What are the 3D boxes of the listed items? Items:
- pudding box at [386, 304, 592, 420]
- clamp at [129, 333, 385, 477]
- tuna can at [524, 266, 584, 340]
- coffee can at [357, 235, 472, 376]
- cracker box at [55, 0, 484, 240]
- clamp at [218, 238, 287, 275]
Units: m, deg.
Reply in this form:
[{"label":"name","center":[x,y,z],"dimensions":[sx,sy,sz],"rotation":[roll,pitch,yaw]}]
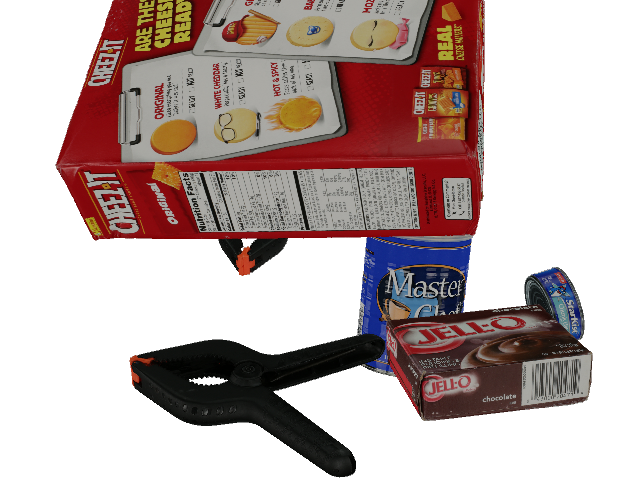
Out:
[{"label":"pudding box","center":[0.107,0.077,0.695],"dimensions":[0.113,0.039,0.090],"rotation":[-3,18,-10]},{"label":"clamp","center":[-0.050,0.114,0.875],"dimensions":[0.210,0.036,0.164],"rotation":[10,31,16]},{"label":"tuna can","center":[0.260,0.075,1.191],"dimensions":[0.033,0.086,0.086],"rotation":[-16,2,-8]},{"label":"coffee can","center":[0.090,0.052,1.037],"dimensions":[0.103,0.140,0.103],"rotation":[5,12,-1]},{"label":"cracker box","center":[-0.017,-0.080,0.592],"dimensions":[0.214,0.164,0.072],"rotation":[-1,-40,10]},{"label":"clamp","center":[-0.061,-0.028,1.203],"dimensions":[0.120,0.039,0.171],"rotation":[-7,42,5]}]
